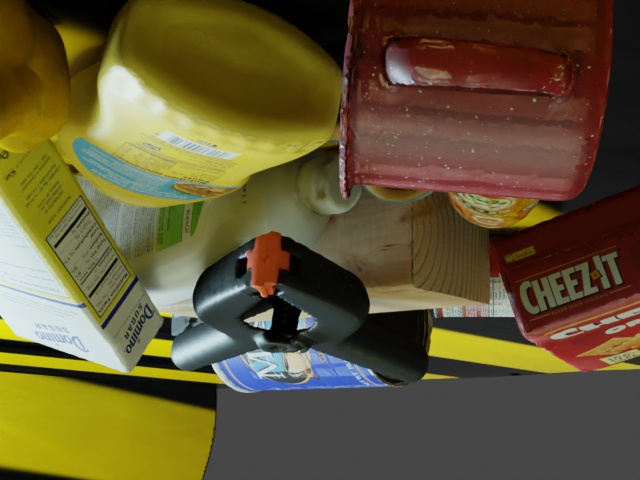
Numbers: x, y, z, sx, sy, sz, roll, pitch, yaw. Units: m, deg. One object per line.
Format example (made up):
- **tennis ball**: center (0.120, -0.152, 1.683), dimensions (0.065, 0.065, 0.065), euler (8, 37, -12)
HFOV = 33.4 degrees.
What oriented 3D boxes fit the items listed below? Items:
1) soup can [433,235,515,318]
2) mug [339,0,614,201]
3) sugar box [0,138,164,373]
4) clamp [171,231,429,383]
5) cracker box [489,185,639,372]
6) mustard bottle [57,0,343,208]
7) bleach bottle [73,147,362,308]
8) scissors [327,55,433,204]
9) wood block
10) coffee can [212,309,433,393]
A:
- **soup can**: center (0.143, 0.029, 0.861), dimensions (0.102, 0.068, 0.068), euler (-1, 168, 9)
- **mug**: center (0.051, -0.056, 0.353), dimensions (0.081, 0.093, 0.117), euler (5, -176, 5)
- **sugar box**: center (-0.157, -0.004, 0.561), dimensions (0.093, 0.048, 0.176), euler (14, 148, 28)
- **clamp**: center (-0.029, 0.046, 0.605), dimensions (0.165, 0.036, 0.210), euler (-1, 159, 11)
- **cracker box**: center (0.220, 0.023, 0.697), dimensions (0.164, 0.072, 0.213), euler (-22, 161, 17)
- **mustard bottle**: center (-0.071, -0.053, 0.501), dimensions (0.096, 0.058, 0.192), euler (15, 164, -22)
- **bleach bottle**: center (-0.078, -0.006, 0.626), dimensions (0.251, 0.102, 0.067), euler (-9, 163, 44)
- **scissors**: center (0.035, -0.079, 0.450), dimensions (0.096, 0.016, 0.202), euler (27, 150, 5)
- **wood block**: center (-0.005, 0.000, 0.684), dimensions (0.207, 0.090, 0.090), euler (-8, 166, 36)
- **coffee can**: center (-0.002, 0.060, 0.794), dimensions (0.141, 0.103, 0.102), euler (-8, 165, 36)
